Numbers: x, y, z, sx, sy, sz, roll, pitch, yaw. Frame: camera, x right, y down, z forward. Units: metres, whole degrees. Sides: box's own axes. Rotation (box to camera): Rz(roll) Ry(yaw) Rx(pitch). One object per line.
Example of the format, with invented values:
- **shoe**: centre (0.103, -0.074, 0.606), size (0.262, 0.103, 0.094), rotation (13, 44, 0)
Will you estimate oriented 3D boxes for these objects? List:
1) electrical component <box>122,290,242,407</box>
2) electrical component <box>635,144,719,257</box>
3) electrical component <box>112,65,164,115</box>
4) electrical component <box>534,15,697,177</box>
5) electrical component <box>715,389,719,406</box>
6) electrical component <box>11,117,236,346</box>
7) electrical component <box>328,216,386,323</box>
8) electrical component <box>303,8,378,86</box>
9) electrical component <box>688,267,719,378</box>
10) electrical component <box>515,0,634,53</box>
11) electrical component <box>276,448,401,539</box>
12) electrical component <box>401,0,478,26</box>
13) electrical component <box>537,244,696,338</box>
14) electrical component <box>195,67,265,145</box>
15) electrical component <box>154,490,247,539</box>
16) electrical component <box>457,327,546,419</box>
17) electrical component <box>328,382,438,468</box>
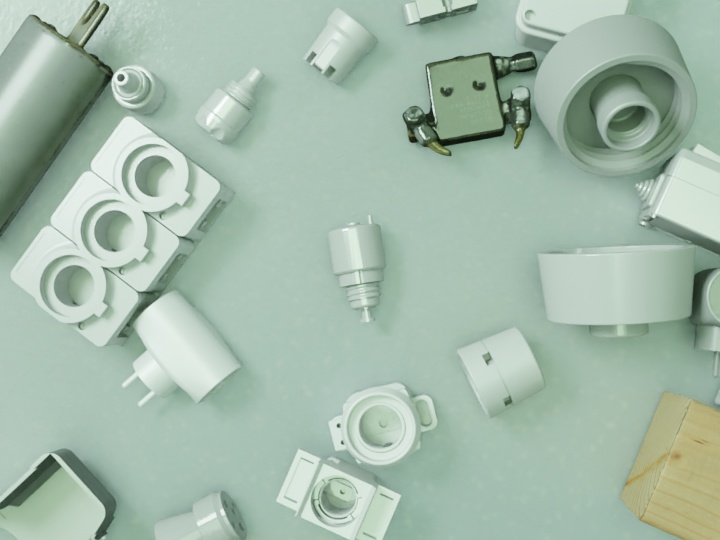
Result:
- **electrical component**: centre (-0.143, 0.070, 0.810), size (0.079, 0.043, 0.077), rotation (-41, 85, 2)
- **electrical component**: centre (0.246, -0.050, 0.770), size (0.096, 0.062, 0.061), rotation (25, 90, 6)
- **electrical component**: centre (-0.171, -0.138, 0.812), size (0.035, 0.061, 0.035), rotation (0, 87, 5)
- **electrical component**: centre (0.181, -0.115, 0.751), size (0.108, 0.060, 0.108), rotation (-4, 130, -4)
- **electrical component**: centre (0.295, 0.071, 0.759), size (0.047, 0.066, 0.076), rotation (25, 89, 6)
- **electrical component**: centre (-0.178, -0.027, 0.808), size (0.089, 0.062, 0.150), rotation (37, 91, 6)
- **electrical component**: centre (0.000, 0.000, 0.801), size (0.040, 0.040, 0.078), rotation (-9, 87, 5)
- **electrical component**: centre (-0.016, -0.167, 0.811), size (0.040, 0.040, 0.046), rotation (39, 97, 6)
- **electrical component**: centre (0.256, 0.037, 0.758), size (0.043, 0.077, 0.079), rotation (5, 88, 5)
- **electrical component**: centre (0.164, -0.216, 0.787), size (0.078, 0.057, 0.113), rotation (16, 89, 6)
- **electrical component**: centre (-0.014, 0.163, 0.784), size (0.081, 0.064, 0.042), rotation (24, 91, 6)
- **electrical component**: centre (0.060, -0.218, 0.803), size (0.066, 0.048, 0.055), rotation (-14, 94, 4)
- **electrical component**: centre (0.180, 0.015, 0.753), size (0.108, 0.108, 0.060), rotation (-3, 93, 5)
- **electrical component**: centre (-0.096, -0.127, 0.819), size (0.035, 0.035, 0.061), rotation (39, 90, 6)
- **electrical component**: centre (-0.118, 0.195, 0.801), size (0.055, 0.045, 0.045), rotation (-28, 85, 3)
- **electrical component**: centre (0.103, 0.073, 0.782), size (0.047, 0.055, 0.055), rotation (-25, 85, 0)
- **electrical component**: centre (0.016, 0.113, 0.786), size (0.078, 0.057, 0.058), rotation (-14, 86, 4)
